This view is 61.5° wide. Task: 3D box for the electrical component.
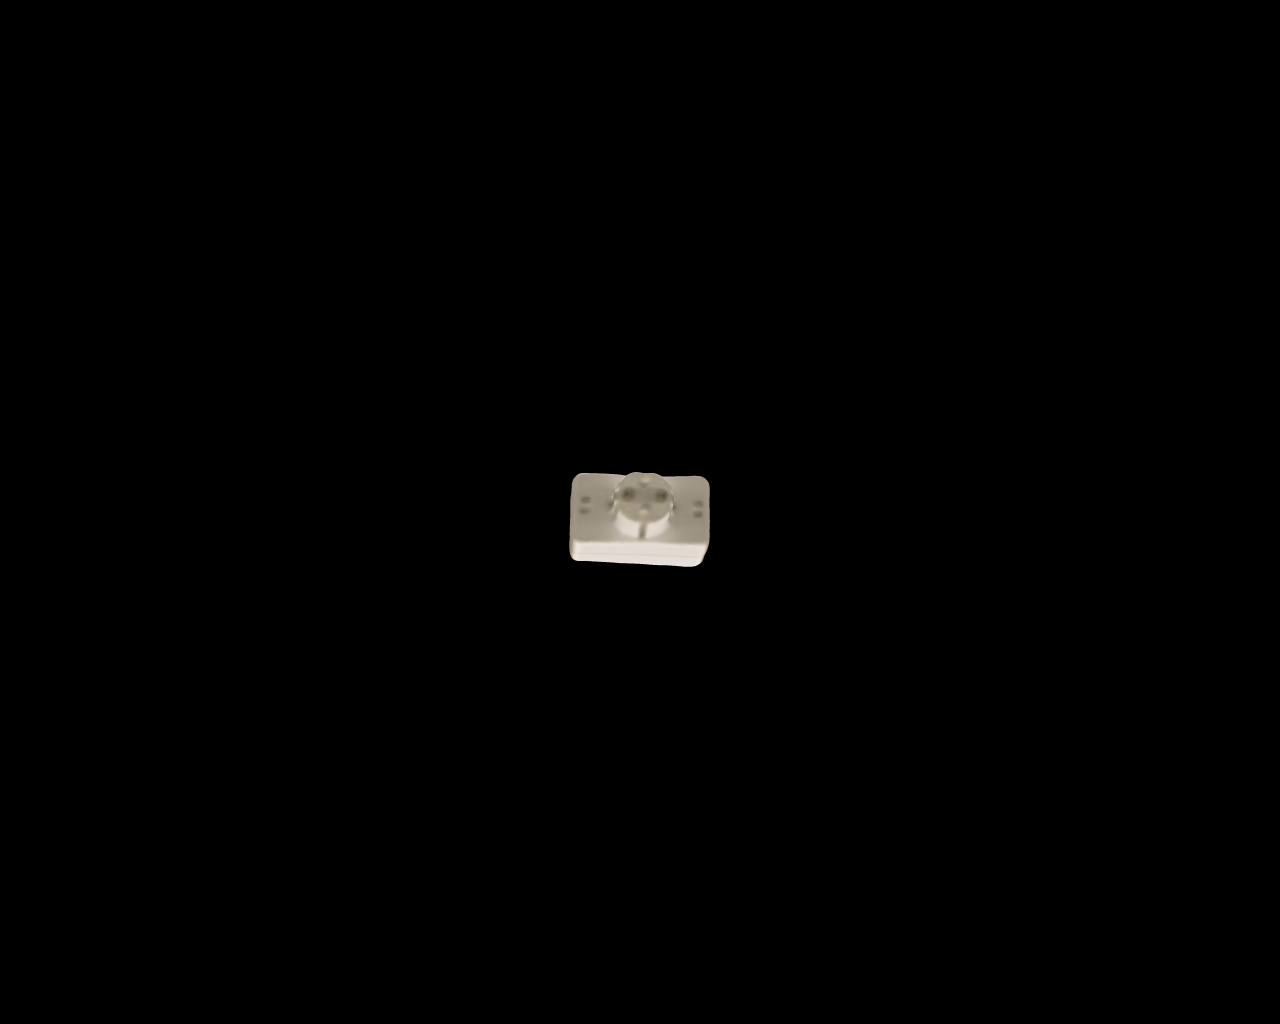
[{"bbox_3d":[0.001,-0.003,0.650,0.083,0.047,0.075,2,-23,-5],"label":"electrical component"}]
